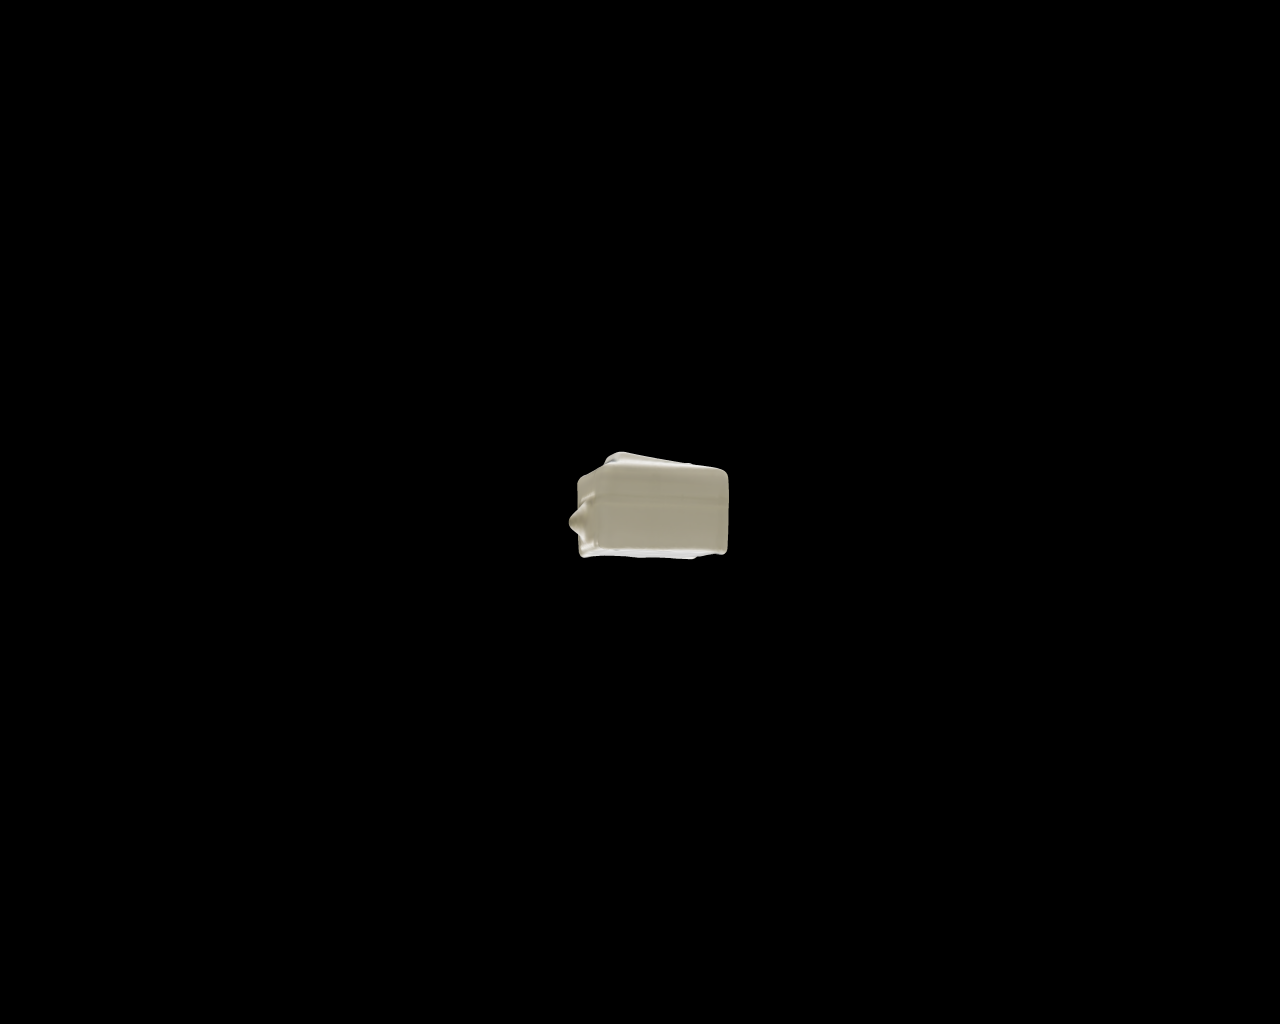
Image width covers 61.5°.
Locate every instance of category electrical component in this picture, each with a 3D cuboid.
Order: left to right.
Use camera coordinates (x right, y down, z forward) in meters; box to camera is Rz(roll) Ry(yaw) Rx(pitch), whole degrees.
[{"bbox_3d":[0.001,-0.003,0.650,0.096,0.061,0.061,2,-7,-18],"label":"electrical component"}]
